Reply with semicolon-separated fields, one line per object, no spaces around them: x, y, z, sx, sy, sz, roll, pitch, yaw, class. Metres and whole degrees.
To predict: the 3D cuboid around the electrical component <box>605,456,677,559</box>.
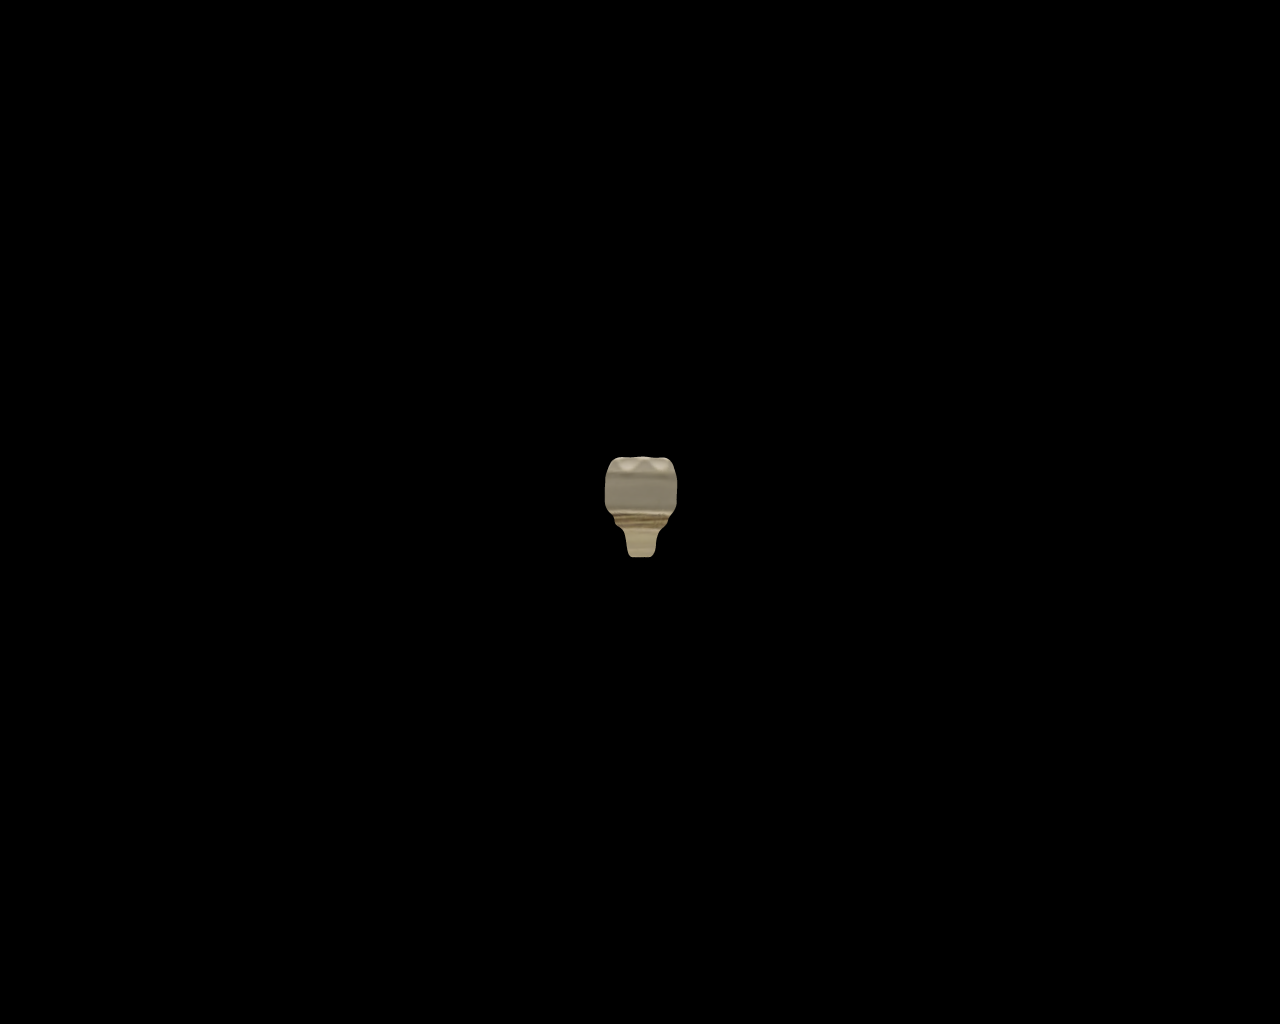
0.001;-0.003;0.650;0.043;0.062;0.043;0;0;0;electrical component
